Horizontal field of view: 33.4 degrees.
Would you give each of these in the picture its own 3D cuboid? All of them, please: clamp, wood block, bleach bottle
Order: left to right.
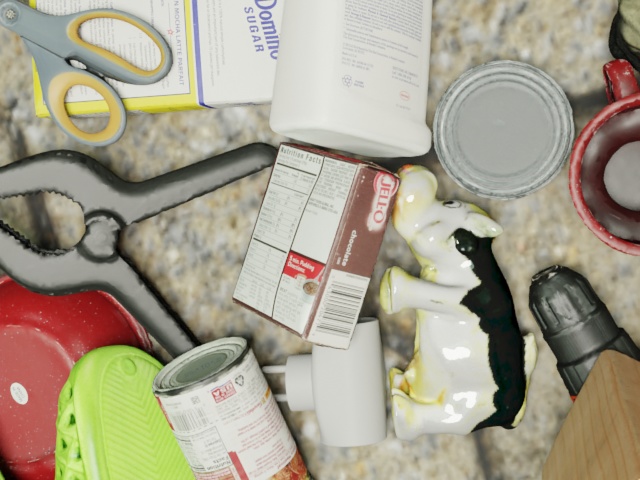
[{"bbox_3d":[-0.132,-0.012,0.691,0.210,0.036,0.164,21,93,-10],"label":"clamp"},{"bbox_3d":[0.032,-0.183,0.655,0.068,0.102,0.251,3,85,50],"label":"bleach bottle"},{"bbox_3d":[0.169,0.134,0.529,0.091,0.206,0.090,25,102,7],"label":"wood block"}]

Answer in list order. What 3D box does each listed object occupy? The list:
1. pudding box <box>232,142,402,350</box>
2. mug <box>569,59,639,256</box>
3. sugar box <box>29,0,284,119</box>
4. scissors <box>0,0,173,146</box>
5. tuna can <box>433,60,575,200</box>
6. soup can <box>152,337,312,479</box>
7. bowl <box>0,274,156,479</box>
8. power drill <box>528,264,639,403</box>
[{"bbox_3d":[-0.004,0.001,0.663,0.039,0.090,0.113,17,93,-36],"label":"pudding box"},{"bbox_3d":[0.188,-0.050,0.631,0.093,0.081,0.117,-19,90,10],"label":"mug"},{"bbox_3d":[-0.099,-0.130,0.697,0.176,0.048,0.093,-2,93,7],"label":"sugar box"},{"bbox_3d":[-0.192,-0.122,0.680,0.202,0.016,0.096,15,98,8],"label":"scissors"},{"bbox_3d":[0.114,-0.068,0.668,0.086,0.033,0.086,0,93,10],"label":"tuna can"},{"bbox_3d":[-0.055,0.121,0.671,0.068,0.068,0.102,-21,105,10],"label":"soup can"},{"bbox_3d":[-0.194,0.099,0.720,0.162,0.055,0.162,1,93,9],"label":"bowl"},{"bbox_3d":[0.241,0.064,0.642,0.188,0.057,0.184,-31,91,13],"label":"power drill"}]
